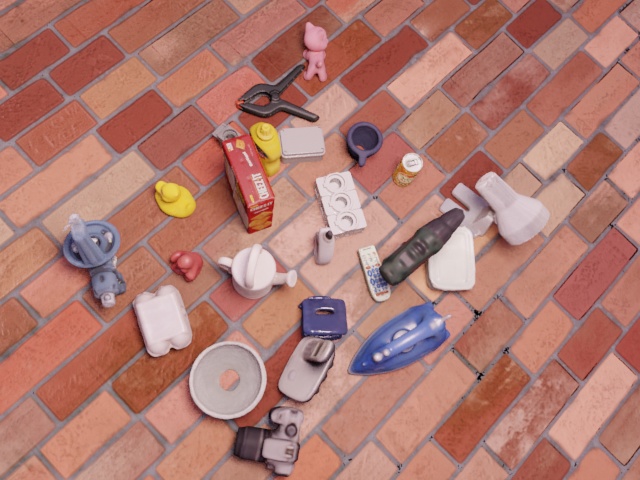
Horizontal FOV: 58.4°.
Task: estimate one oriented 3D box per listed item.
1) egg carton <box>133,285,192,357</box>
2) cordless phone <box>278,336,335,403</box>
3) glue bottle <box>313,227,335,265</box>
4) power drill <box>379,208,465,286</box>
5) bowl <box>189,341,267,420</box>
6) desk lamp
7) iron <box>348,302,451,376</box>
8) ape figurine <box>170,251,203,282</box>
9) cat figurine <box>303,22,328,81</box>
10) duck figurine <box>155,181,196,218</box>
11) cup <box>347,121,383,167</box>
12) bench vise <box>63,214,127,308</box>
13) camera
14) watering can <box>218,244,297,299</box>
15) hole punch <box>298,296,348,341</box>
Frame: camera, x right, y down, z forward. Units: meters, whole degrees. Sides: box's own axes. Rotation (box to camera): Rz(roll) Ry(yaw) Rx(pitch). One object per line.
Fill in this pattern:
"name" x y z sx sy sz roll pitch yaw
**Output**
"egg carton" -0.352 0.181 1.290 0.107 0.069 0.150 -20 78 -13
"cordless phone" -0.021 0.279 1.249 0.094 0.185 0.148 27 73 0
"glue bottle" 0.012 0.005 1.335 0.037 0.173 0.078 -8 76 -9
"power drill" 0.223 0.026 1.340 0.230 0.208 0.075 -41 83 -16
"bowl" -0.203 0.312 1.273 0.167 0.074 0.167 2 75 -7
"desk lamp" 0.422 -0.074 1.393 0.203 0.213 0.118 38 73 4
"iron" 0.185 0.237 1.313 0.258 0.141 0.118 -28 80 -14
"ape figurine" -0.308 0.055 1.319 0.076 0.092 0.078 -19 78 -12
"cat figurine" -0.009 -0.499 1.498 0.067 0.117 0.128 -3 75 -8
"duck figurine" -0.346 -0.103 1.359 0.104 0.086 0.077 33 73 2
"cup" 0.105 -0.228 1.452 0.092 0.095 0.118 8 74 -6
"bench vise" -0.475 0.032 1.235 0.122 0.219 0.207 -36 82 -15
"camera" -0.112 0.430 1.240 0.137 0.100 0.143 11 74 -5
"watering can" -0.140 0.067 1.286 0.173 0.194 0.101 -6 76 -9
"hole punch" 0.007 0.179 1.330 0.109 0.091 0.101 1 75 -7
